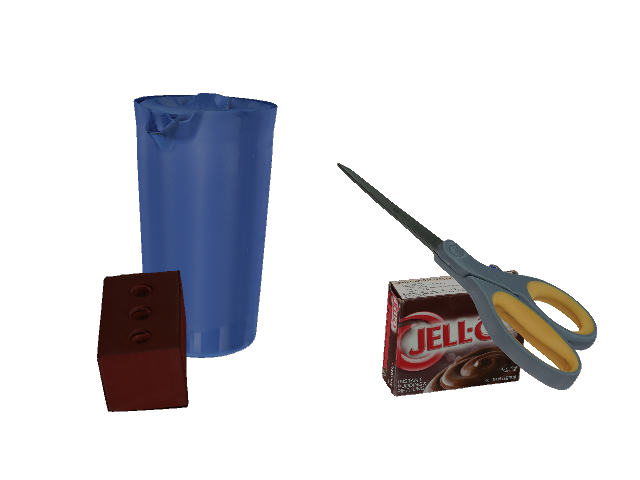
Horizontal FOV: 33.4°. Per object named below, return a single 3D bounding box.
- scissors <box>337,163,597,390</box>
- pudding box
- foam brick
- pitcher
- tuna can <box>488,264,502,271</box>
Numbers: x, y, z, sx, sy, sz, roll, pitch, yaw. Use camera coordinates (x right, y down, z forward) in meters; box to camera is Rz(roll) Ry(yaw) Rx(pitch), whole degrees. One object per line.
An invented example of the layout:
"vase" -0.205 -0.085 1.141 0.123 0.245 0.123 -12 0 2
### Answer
"scissors" 0.100 0.013 0.681 0.096 0.016 0.202 -9 49 -44
"pudding box" 0.109 0.074 0.864 0.113 0.090 0.039 -6 29 -15
"foam brick" -0.114 0.065 0.691 0.053 0.051 0.078 -5 38 -5
"pitcher" -0.106 -0.020 1.027 0.149 0.243 0.145 -2 15 -19
"tuna can" 0.200 0.072 1.212 0.033 0.086 0.086 -26 4 -8
